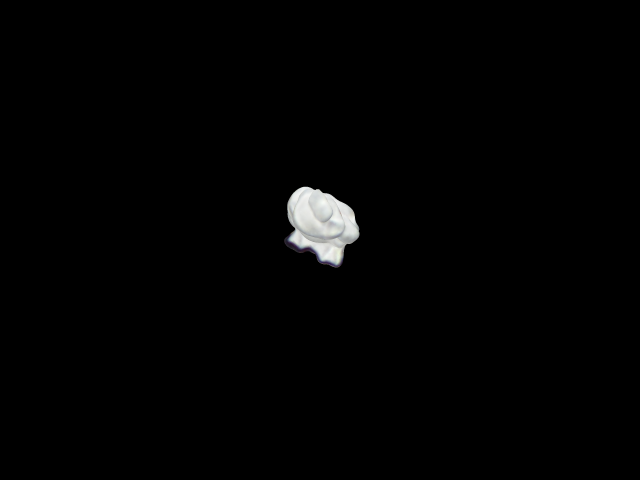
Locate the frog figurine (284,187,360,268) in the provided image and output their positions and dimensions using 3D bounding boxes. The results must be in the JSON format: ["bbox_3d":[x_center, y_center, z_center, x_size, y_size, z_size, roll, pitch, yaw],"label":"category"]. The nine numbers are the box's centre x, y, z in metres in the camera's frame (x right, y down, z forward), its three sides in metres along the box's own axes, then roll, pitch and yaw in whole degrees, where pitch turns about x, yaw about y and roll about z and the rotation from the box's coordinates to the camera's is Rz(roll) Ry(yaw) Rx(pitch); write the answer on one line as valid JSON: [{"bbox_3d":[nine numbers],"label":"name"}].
[{"bbox_3d":[0.003,-0.043,0.850,0.124,0.139,0.155,-33,-31,-23],"label":"frog figurine"}]
